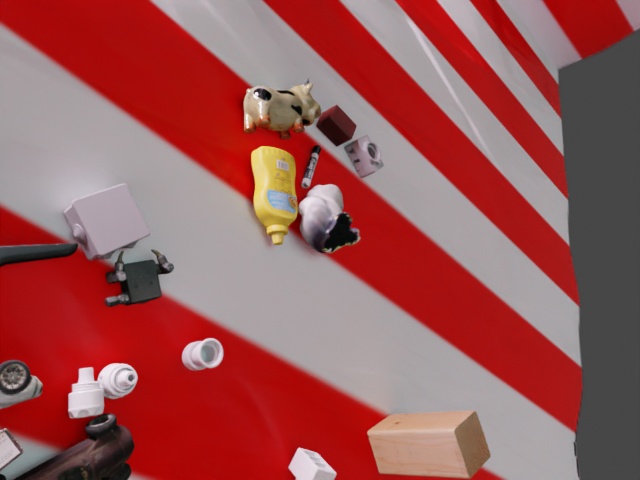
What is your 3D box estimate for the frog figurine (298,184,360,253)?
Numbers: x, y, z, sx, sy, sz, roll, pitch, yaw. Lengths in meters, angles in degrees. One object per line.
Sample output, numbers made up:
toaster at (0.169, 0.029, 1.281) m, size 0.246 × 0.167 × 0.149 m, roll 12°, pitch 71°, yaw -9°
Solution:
frog figurine at (0.003, -0.054, 1.081) m, size 0.136 × 0.121 × 0.162 m, roll 27°, pitch 21°, yaw -47°
